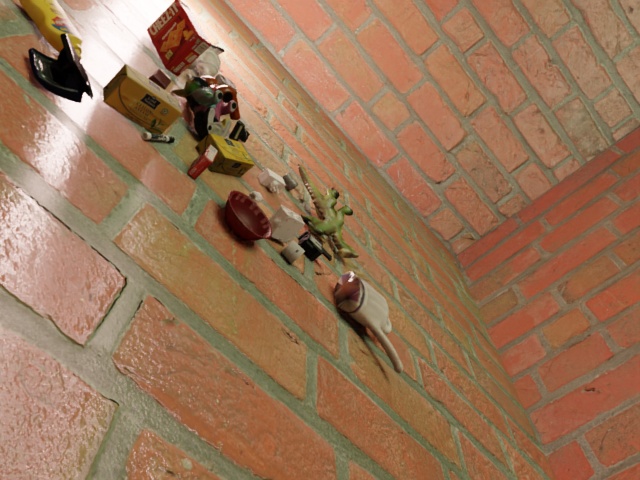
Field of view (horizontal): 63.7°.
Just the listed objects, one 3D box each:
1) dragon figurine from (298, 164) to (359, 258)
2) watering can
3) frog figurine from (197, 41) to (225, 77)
[{"bbox_3d":[0.006,-0.095,1.893,0.410,0.120,0.246,49,26,-1],"label":"dragon figurine"},{"bbox_3d":[0.154,0.232,1.593,0.221,0.103,0.356,38,21,-32],"label":"watering can"},{"bbox_3d":[-0.439,-0.670,1.977,0.136,0.122,0.161,30,62,-68],"label":"frog figurine"}]
